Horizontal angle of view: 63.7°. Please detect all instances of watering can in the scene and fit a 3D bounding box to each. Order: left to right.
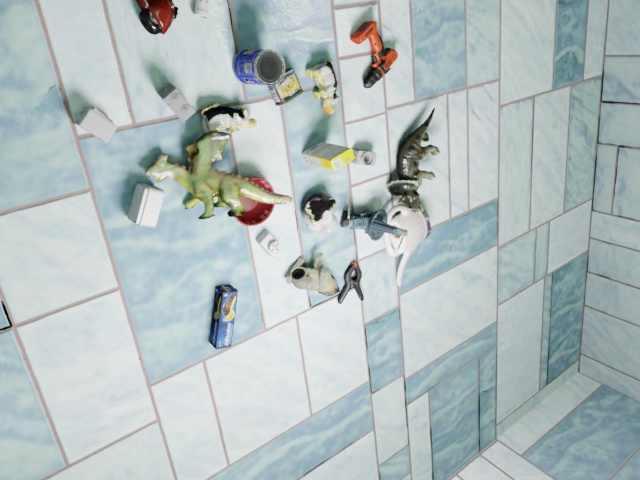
[{"bbox_3d":[0.354,0.002,2.094,0.227,0.105,0.341,-28,119,-28],"label":"watering can"}]

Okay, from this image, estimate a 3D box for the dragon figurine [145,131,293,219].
[{"bbox_3d":[-0.291,-0.196,1.500,0.411,0.124,0.239,-8,110,-12],"label":"dragon figurine"}]

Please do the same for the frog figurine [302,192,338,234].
[{"bbox_3d":[0.006,-0.092,1.828,0.157,0.123,0.138,56,55,-73],"label":"frog figurine"}]
